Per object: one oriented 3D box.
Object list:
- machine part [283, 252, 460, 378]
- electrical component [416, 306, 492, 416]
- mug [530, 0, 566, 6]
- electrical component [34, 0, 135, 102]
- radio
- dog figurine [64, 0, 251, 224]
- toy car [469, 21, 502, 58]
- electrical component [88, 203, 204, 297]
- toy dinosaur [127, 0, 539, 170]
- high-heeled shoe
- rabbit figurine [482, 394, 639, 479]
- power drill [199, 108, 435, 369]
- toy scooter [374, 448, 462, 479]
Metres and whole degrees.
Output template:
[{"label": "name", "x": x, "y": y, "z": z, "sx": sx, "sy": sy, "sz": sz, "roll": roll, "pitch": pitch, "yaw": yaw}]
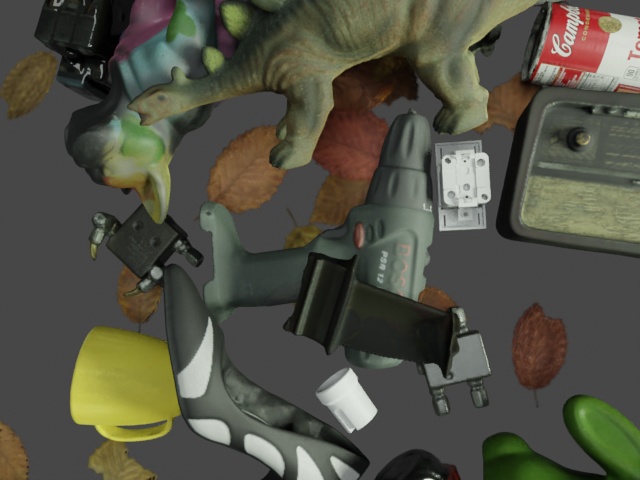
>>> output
[{"label": "machine part", "x": 0.046, "y": 0.062, "z": 0.434, "sx": 0.139, "sy": 0.039, "sz": 0.084, "roll": 20, "pitch": 87, "yaw": 5}, {"label": "electrical component", "x": 0.120, "y": 0.110, "z": 0.493, "sx": 0.063, "sy": 0.021, "sz": 0.094, "roll": -14, "pitch": 86, "yaw": 8}, {"label": "mug", "x": 0.208, "y": -0.248, "z": 0.462, "sx": 0.107, "sy": 0.109, "sz": 0.080, "roll": -14, "pitch": 90, "yaw": 21}, {"label": "electrical component", "x": -0.201, "y": -0.200, "z": 0.507, "sx": 0.058, "sy": 0.115, "sz": 0.134, "roll": 14, "pitch": 87, "yaw": 11}, {"label": "radio", "x": 0.278, "y": -0.050, "z": 0.453, "sx": 0.230, "sy": 0.073, "sz": 0.131, "roll": 8, "pitch": 88, "yaw": 8}, {"label": "dog figurine", "x": -0.125, "y": -0.128, "z": 0.492, "sx": 0.109, "sy": 0.191, "sz": 0.219, "roll": 35, "pitch": 117, "yaw": 35}, {"label": "toy car", "x": 0.114, "y": -0.242, "z": 0.451, "sx": 0.074, "sy": 0.056, "sz": 0.201, "roll": -6, "pitch": 131, "yaw": 10}, {"label": "electrical component", "x": -0.175, "y": 0.007, "z": 0.527, "sx": 0.078, "sy": 0.045, "sz": 0.102, "roll": -43, "pitch": 83, "yaw": 5}, {"label": "toy dinosaur", "x": 0.077, "y": -0.181, "z": 0.395, "sx": 0.472, "sy": 0.105, "sz": 0.198, "roll": -18, "pitch": 126, "yaw": 0}, {"label": "high-heeled shoe", "x": -0.043, "y": 0.126, "z": 0.462, "sx": 0.145, "sy": 0.086, "sz": 0.248, "roll": -14, "pitch": 102, "yaw": -13}, {"label": "rabbit figurine", "x": 0.225, "y": 0.210, "z": 0.428, "sx": 0.170, "sy": 0.121, "sz": 0.159, "roll": -11, "pitch": 64, "yaw": 22}, {"label": "power drill", "x": -0.001, "y": -0.001, "z": 0.493, "sx": 0.207, "sy": 0.086, "sz": 0.232, "roll": -1, "pitch": 90, "yaw": 0}, {"label": "toy scooter", "x": 0.069, "y": 0.280, "z": 0.466, "sx": 0.184, "sy": 0.075, "sz": 0.135, "roll": -40, "pitch": 87, "yaw": 6}]
